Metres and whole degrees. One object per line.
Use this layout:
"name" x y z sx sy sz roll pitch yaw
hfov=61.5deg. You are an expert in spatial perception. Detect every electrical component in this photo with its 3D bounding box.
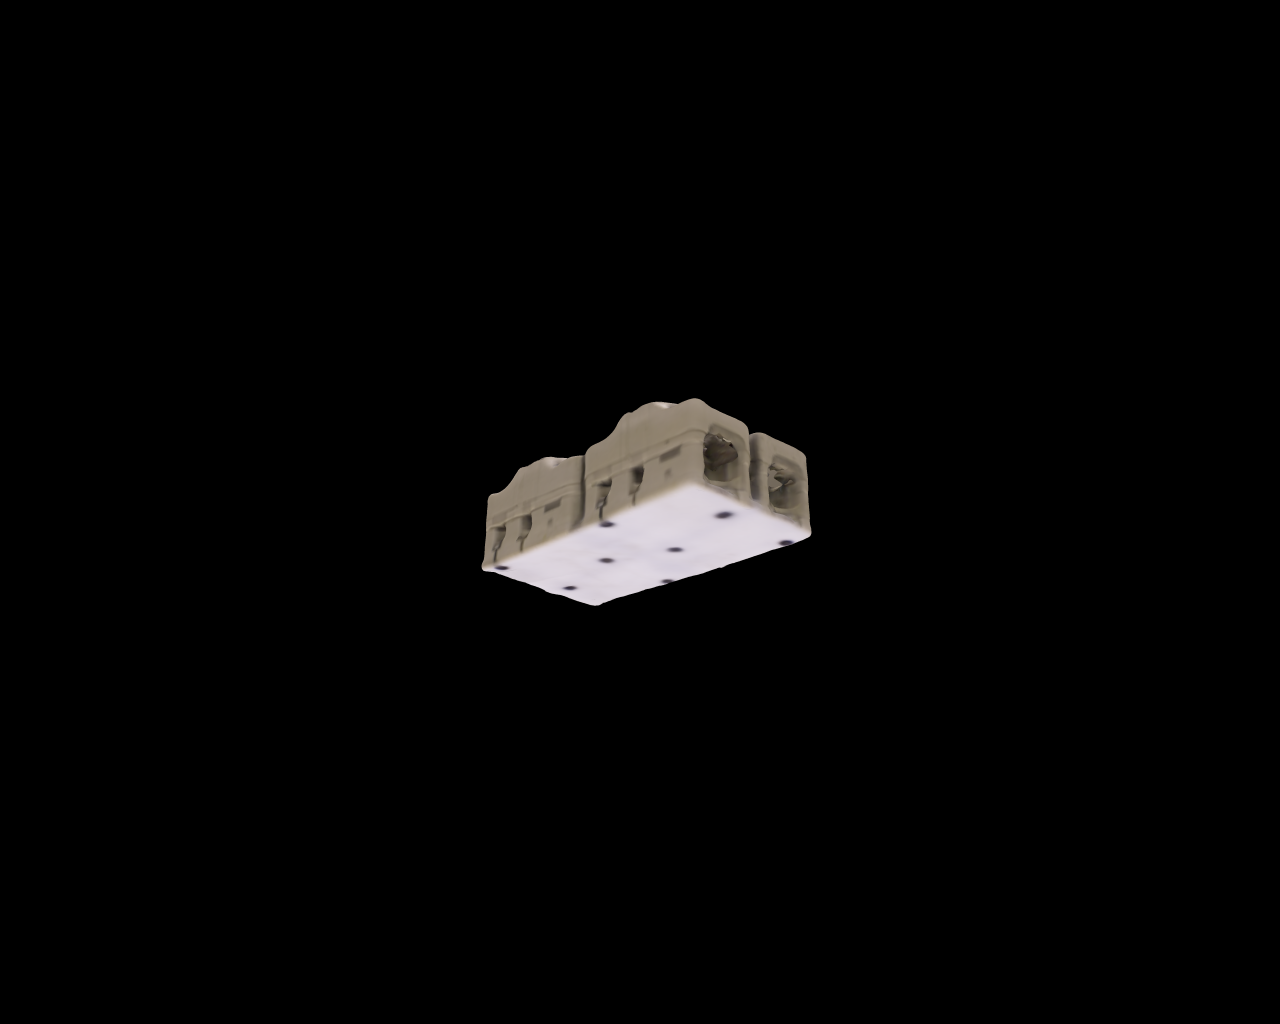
"electrical component" 0.001 -0.003 0.650 0.105 0.060 0.186 21 -31 -40
